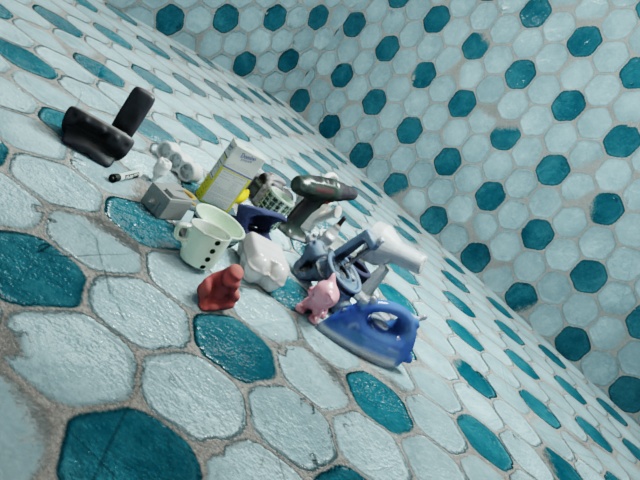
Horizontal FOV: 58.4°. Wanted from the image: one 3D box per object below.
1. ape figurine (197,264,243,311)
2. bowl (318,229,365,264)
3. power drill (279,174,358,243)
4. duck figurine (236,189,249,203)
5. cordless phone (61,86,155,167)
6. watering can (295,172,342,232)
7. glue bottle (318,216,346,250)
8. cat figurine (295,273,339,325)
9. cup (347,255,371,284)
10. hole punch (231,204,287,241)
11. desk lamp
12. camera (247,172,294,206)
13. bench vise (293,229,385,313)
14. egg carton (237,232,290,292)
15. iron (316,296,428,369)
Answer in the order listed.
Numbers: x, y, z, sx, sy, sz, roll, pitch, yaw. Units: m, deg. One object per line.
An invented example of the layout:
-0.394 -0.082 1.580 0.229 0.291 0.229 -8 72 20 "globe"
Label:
-0.172 0.081 1.021 0.078 0.092 0.076 33 16 -18 "ape figurine"
0.045 0.048 1.636 0.168 0.074 0.167 35 16 -11 "bowl"
-0.018 -0.096 1.652 0.231 0.208 0.075 20 23 -48 "power drill"
-0.233 -0.158 1.576 0.105 0.086 0.077 31 17 -25 "duck figurine"
-0.446 -0.264 1.212 0.148 0.185 0.094 29 18 -30 "cordless phone"
-0.003 -0.125 1.797 0.173 0.194 0.101 40 15 6 "watering can"
0.014 0.005 1.502 0.037 0.173 0.078 37 15 -4 "glue bottle"
0.008 0.122 1.260 0.067 0.117 0.128 39 15 5 "cat figurine"
0.078 0.099 1.526 0.091 0.095 0.118 43 16 17 "cup"
-0.156 -0.058 1.455 0.101 0.091 0.109 48 18 31 "hole punch"
0.181 0.084 1.579 0.203 0.213 0.118 43 16 17 "desk lamp"
-0.131 -0.134 1.711 0.137 0.100 0.142 21 23 -47 "camera"
0.042 0.041 1.378 0.207 0.219 0.122 42 16 13 "bench vise"
-0.127 0.047 1.261 0.107 0.069 0.150 29 18 -30 "egg carton"
0.128 0.188 1.297 0.259 0.141 0.118 27 19 -35 "iron"
